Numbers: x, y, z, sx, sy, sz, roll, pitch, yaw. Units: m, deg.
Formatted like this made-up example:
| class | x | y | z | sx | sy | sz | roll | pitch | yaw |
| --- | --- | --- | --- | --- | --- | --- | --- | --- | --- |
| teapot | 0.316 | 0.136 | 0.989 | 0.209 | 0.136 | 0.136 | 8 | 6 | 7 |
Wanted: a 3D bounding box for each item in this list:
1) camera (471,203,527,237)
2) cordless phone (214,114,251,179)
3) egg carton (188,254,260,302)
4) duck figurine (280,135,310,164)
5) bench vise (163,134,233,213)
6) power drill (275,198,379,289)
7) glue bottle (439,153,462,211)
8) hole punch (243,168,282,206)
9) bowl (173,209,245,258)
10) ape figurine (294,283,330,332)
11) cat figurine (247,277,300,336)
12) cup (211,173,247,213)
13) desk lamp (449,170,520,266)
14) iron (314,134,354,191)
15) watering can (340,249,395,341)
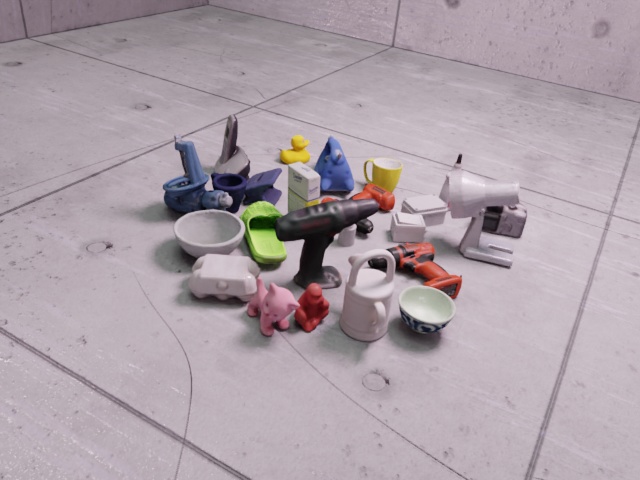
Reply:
| class | x | y | z | sx | sy | sz | roll | pitch | yaw |
| --- | --- | --- | --- | --- | --- | --- | --- | --- | --- |
| camera | 0.503 | -0.090 | 1.605 | 0.143 | 0.101 | 0.137 | 12 | 33 | 10 |
| cordless phone | -0.253 | -0.259 | 1.664 | 0.094 | 0.185 | 0.147 | -10 | 36 | -23 |
| egg carton | -0.207 | 0.083 | 1.247 | 0.150 | 0.069 | 0.107 | 4 | 33 | -3 |
| duck figurine | -0.078 | -0.295 | 1.840 | 0.105 | 0.086 | 0.077 | -13 | 37 | -27 |
| bench vise | -0.308 | -0.156 | 1.462 | 0.207 | 0.220 | 0.121 | 11 | 33 | 8 |
| power drill | 0.012 | 0.005 | 1.276 | 0.230 | 0.208 | 0.075 | -5 | 34 | -16 |
| glue bottle | 0.382 | -0.167 | 1.637 | 0.078 | 0.173 | 0.037 | -22 | 42 | -36 |
| hole punch | -0.162 | -0.154 | 1.603 | 0.101 | 0.091 | 0.109 | 11 | 33 | 7 |
| bowl | -0.262 | -0.001 | 1.364 | 0.167 | 0.075 | 0.167 | 4 | 33 | -3 |
| ape figurine | -0.016 | 0.131 | 1.183 | 0.078 | 0.092 | 0.076 | -4 | 34 | -16 |
| cat figurine | -0.095 | 0.125 | 1.156 | 0.067 | 0.118 | 0.127 | -17 | 39 | -31 |
| cup | -0.253 | -0.125 | 1.539 | 0.117 | 0.095 | 0.092 | 28 | 39 | 31 |
| desk lamp | 0.409 | -0.065 | 1.445 | 0.203 | 0.214 | 0.118 | 13 | 33 | 11 |
| iron | 0.038 | -0.245 | 1.731 | 0.119 | 0.141 | 0.258 | 0 | 33 | -10 |
| watering can | 0.095 | 0.096 | 1.161 | 0.101 | 0.194 | 0.172 | -18 | 40 | -33 |
